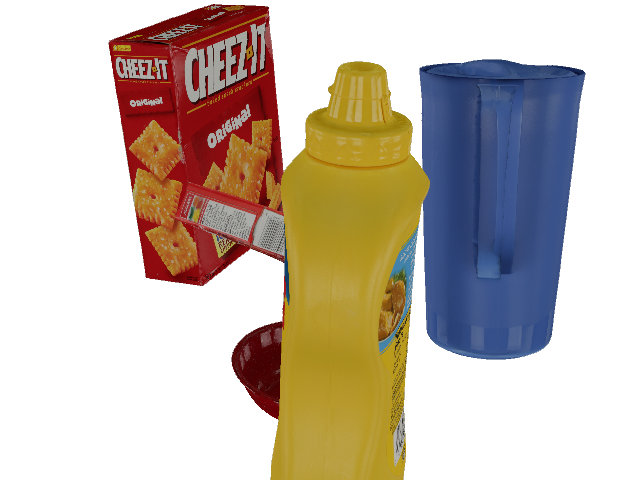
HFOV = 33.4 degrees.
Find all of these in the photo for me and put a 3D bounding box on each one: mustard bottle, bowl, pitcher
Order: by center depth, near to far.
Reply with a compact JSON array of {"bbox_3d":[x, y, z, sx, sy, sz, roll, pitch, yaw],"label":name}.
[{"bbox_3d":[0.012,0.023,0.436,0.058,0.192,0.096,8,25,11],"label":"mustard bottle"},{"bbox_3d":[0.144,-0.026,0.887,0.149,0.243,0.145,-10,17,-34],"label":"pitcher"},{"bbox_3d":[-0.016,0.151,1.153,0.162,0.055,0.162,3,28,-2],"label":"bowl"}]

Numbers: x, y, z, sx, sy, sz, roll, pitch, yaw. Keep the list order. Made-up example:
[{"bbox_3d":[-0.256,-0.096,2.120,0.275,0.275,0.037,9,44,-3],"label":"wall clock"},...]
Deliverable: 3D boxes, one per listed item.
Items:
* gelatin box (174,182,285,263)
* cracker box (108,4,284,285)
[{"bbox_3d":[-0.040,-0.007,0.711,0.073,0.030,0.089,19,-1,39],"label":"gelatin box"},{"bbox_3d":[-0.099,-0.090,0.953,0.072,0.214,0.164,7,25,26],"label":"cracker box"}]
